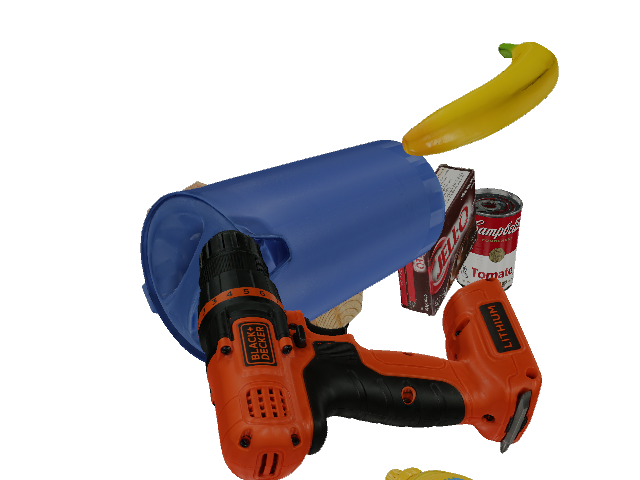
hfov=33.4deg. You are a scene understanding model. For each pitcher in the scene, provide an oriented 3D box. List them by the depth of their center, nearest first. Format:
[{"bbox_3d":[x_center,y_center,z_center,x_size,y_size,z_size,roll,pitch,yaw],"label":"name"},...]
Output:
[{"bbox_3d":[-0.019,-0.001,0.854,0.149,0.145,0.242,33,37,31],"label":"pitcher"}]

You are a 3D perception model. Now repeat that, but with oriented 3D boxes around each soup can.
[{"bbox_3d":[0.189,0.001,1.210,0.068,0.102,0.068,1,28,-1],"label":"soup can"}]

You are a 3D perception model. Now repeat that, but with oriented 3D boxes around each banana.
[{"bbox_3d":[0.133,-0.109,0.801,0.070,0.037,0.197,-11,21,39],"label":"banana"}]

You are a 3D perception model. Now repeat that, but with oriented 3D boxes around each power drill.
[{"bbox_3d":[0.022,0.060,0.631,0.187,0.057,0.184,0,41,-13],"label":"power drill"}]

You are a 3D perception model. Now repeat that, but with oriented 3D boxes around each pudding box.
[{"bbox_3d":[0.108,-0.002,0.983,0.039,0.090,0.113,14,48,22],"label":"pudding box"}]

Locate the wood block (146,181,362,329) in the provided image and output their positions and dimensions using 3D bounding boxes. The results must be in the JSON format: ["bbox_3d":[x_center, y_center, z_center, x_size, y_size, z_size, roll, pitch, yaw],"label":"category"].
[{"bbox_3d":[-0.067,0.021,1.074,0.206,0.091,0.090,19,33,27],"label":"wood block"}]

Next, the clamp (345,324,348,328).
[{"bbox_3d":[-0.094,0.097,1.256,0.210,0.036,0.164,13,23,27],"label":"clamp"}]

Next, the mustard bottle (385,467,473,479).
[{"bbox_3d":[0.119,0.246,0.913,0.096,0.058,0.192,-18,27,-29],"label":"mustard bottle"}]
